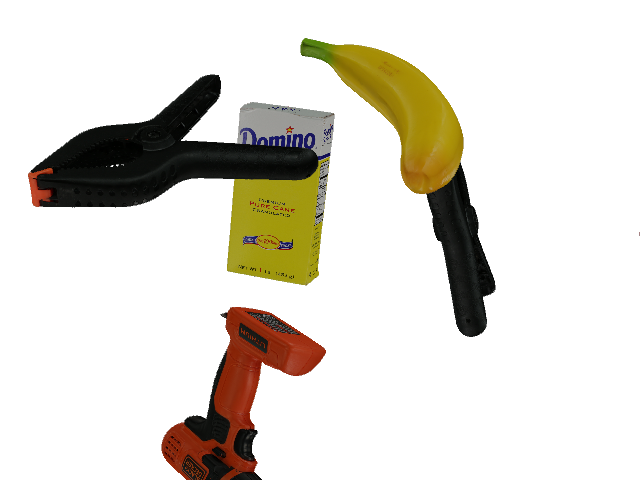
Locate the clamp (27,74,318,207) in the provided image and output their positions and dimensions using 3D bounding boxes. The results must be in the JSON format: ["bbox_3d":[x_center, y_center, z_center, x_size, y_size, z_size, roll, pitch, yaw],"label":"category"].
[{"bbox_3d":[-0.118,-0.064,0.820,0.209,0.036,0.165,-25,42,-33],"label":"clamp"}]

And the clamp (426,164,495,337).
[{"bbox_3d":[0.115,-0.005,0.898,0.039,0.171,0.120,-17,19,12],"label":"clamp"}]

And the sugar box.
[{"bbox_3d":[-0.042,-0.049,1.100,0.093,0.176,0.048,9,17,15],"label":"sugar box"}]

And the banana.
[{"bbox_3d":[0.049,-0.079,0.665,0.069,0.037,0.198,-9,33,-18],"label":"banana"}]

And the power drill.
[{"bbox_3d":[-0.064,0.170,1.000,0.057,0.188,0.185,14,12,-48],"label":"power drill"}]
